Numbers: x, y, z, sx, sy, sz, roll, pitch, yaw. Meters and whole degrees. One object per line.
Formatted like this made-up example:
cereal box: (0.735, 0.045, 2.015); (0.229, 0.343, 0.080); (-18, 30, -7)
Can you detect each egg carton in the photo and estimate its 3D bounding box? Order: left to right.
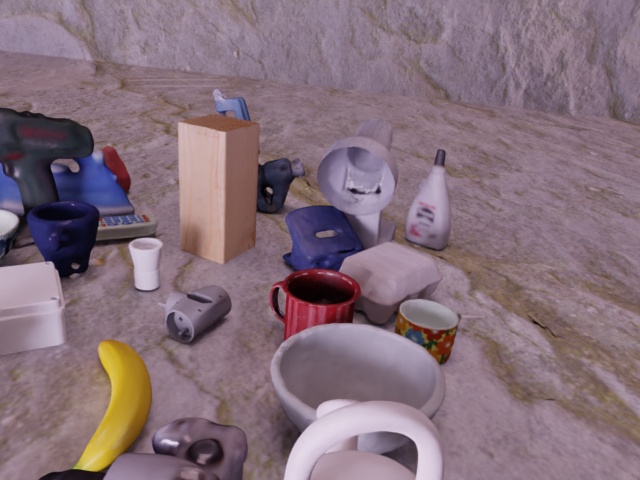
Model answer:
egg carton: (0.095, 0.056, 0.802); (0.107, 0.069, 0.151); (24, 30, 37)

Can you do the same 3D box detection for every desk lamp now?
desk lamp: (0.071, -0.083, 0.934); (0.117, 0.214, 0.203); (10, 24, 12)

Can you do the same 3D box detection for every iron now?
iron: (-0.457, -0.121, 1.002); (0.258, 0.141, 0.118); (4, 24, -2)

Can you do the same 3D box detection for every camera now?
camera: (-0.132, 0.189, 0.413); (0.136, 0.101, 0.143); (7, 24, 5)

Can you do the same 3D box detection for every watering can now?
watering can: (0.019, 0.175, 0.359); (0.101, 0.194, 0.172); (-7, 26, -26)

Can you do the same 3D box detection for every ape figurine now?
ape figurine: (-0.406, -0.137, 1.110); (0.076, 0.092, 0.078); (18, 27, 28)

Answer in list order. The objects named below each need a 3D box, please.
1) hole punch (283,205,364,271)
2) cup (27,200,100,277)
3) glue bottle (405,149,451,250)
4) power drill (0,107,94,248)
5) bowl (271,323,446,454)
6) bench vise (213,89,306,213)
hole punch: (0.008, 0.003, 0.878); (0.109, 0.091, 0.100); (-10, 28, -30)
cup: (-0.351, 0.007, 0.788); (0.092, 0.095, 0.117); (-1, 24, -13)
glue bottle: (0.194, -0.073, 0.987); (0.077, 0.173, 0.037); (20, 28, 31)
power drill: (-0.458, -0.099, 0.868); (0.230, 0.208, 0.075); (-17, 32, -41)
bowl: (0.034, 0.154, 0.559); (0.167, 0.075, 0.167); (4, 24, -2)
bench vise: (-0.135, -0.170, 1.083); (0.208, 0.220, 0.121); (-2, 25, -16)
